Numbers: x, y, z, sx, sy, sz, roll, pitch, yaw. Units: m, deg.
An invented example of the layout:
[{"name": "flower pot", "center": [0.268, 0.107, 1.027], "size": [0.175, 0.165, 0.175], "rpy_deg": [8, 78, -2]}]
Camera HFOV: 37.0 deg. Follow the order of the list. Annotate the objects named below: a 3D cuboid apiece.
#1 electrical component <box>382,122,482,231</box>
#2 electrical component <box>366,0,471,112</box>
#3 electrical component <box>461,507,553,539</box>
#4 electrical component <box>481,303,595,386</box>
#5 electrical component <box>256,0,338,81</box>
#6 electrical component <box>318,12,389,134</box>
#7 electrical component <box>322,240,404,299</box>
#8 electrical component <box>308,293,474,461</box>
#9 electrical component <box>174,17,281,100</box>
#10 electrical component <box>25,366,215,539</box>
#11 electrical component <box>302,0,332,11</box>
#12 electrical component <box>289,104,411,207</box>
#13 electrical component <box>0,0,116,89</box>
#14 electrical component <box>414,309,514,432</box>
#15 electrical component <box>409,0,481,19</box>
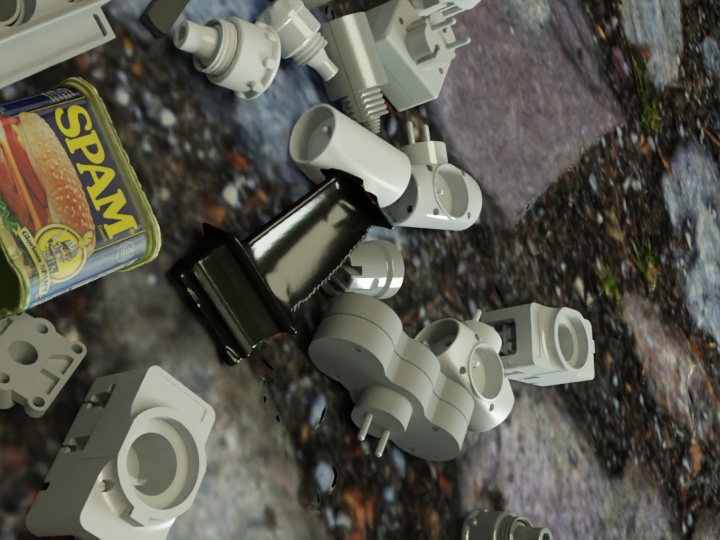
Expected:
[{"name": "electrical component", "center": [0.048, -0.070, 0.788], "size": [0.077, 0.044, 0.079], "rpy_deg": [2, 77, -49]}, {"name": "electrical component", "center": [0.044, -0.163, 0.786], "size": [0.065, 0.077, 0.047], "rpy_deg": [45, 49, -31]}, {"name": "electrical component", "center": [0.107, 0.193, 0.766], "size": [0.048, 0.062, 0.048], "rpy_deg": [17, 67, -45]}, {"name": "electrical component", "center": [0.146, 0.060, 0.855], "size": [0.089, 0.056, 0.050], "rpy_deg": [17, 67, -46]}, {"name": "electrical component", "center": [-0.039, -0.152, 0.714], "size": [0.061, 0.035, 0.035], "rpy_deg": [46, 48, -17]}, {"name": "electrical component", "center": [-0.004, -0.133, 0.748], "size": [0.043, 0.043, 0.081], "rpy_deg": [-27, 100, -49]}, {"name": "electrical component", "center": [0.000, 0.000, 0.718], "size": [0.046, 0.040, 0.040], "rpy_deg": [-1, 80, -44]}, {"name": "electrical component", "center": [0.018, 0.085, 0.702], "size": [0.138, 0.052, 0.073], "rpy_deg": [47, 48, -29]}, {"name": "electrical component", "center": [-0.083, -0.134, 0.658], "size": [0.062, 0.048, 0.048], "rpy_deg": [14, 69, -39]}, {"name": "electrical component", "center": [-0.116, 0.099, 0.542], "size": [0.050, 0.056, 0.089], "rpy_deg": [44, 49, -32]}, {"name": "electrical component", "center": [-0.039, -0.233, 0.723], "size": [0.062, 0.061, 0.096], "rpy_deg": [19, 66, -45]}, {"name": "electrical component", "center": [-0.008, -0.060, 0.722], "size": [0.077, 0.043, 0.079], "rpy_deg": [27, 60, -42]}, {"name": "electrical component", "center": [-0.188, -0.125, 0.519], "size": [0.121, 0.063, 0.078], "rpy_deg": [-42, 111, -46]}, {"name": "electrical component", "center": [0.081, 0.064, 0.787], "size": [0.077, 0.044, 0.079], "rpy_deg": [52, 46, -26]}, {"name": "electrical component", "center": [0.062, -0.225, 0.839], "size": [0.058, 0.057, 0.078], "rpy_deg": [-11, 88, -50]}]
